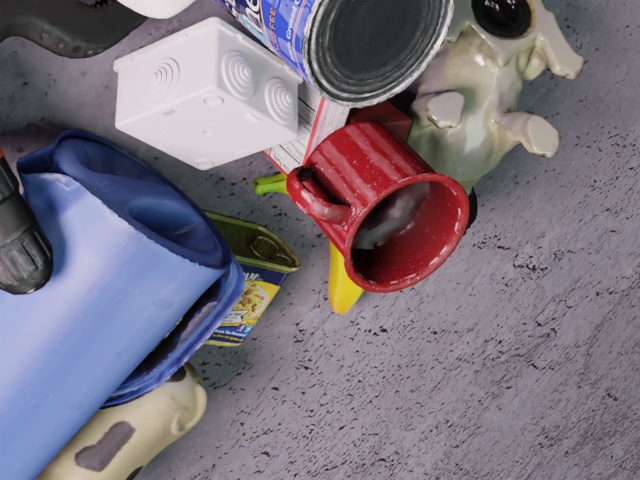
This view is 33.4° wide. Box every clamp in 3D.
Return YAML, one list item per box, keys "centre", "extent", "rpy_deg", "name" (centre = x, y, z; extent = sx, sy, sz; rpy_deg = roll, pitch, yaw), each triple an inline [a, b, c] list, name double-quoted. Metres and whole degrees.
- centre: [-0.159, -0.134, 0.561]
  extent: [0.209, 0.036, 0.164]
  rpy_deg: [2, 90, -48]
  name: "clamp"

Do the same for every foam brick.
- centre: [0.019, -0.081, 0.768]
  extent: [0.051, 0.078, 0.053]
  rpy_deg: [-11, 131, -35]
  name: "foam brick"

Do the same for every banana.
- centre: [0.010, -0.009, 0.861]
  extent: [0.069, 0.037, 0.197]
  rpy_deg: [-25, 139, 5]
  name: "banana"

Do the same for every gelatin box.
- centre: [-0.013, -0.092, 0.734]
  extent: [0.030, 0.073, 0.089]
  rpy_deg: [-9, 129, -36]
  name: "gelatin box"

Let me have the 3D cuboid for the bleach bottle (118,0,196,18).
- centre: [-0.104, -0.215, 0.474]
  extent: [0.102, 0.068, 0.250]
  rpy_deg: [-50, 150, -13]
  name: "bleach bottle"

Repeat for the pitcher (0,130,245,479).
- centre: [-0.171, 0.063, 0.697]
  extent: [0.243, 0.149, 0.145]
  rpy_deg: [-50, 179, 13]
  name: "pitcher"

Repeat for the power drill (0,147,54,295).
- centre: [-0.257, -0.012, 0.561]
  extent: [0.187, 0.057, 0.184]
  rpy_deg: [-33, 107, -12]
  name: "power drill"

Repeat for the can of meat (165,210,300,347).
- centre: [-0.079, 0.031, 0.802]
  extent: [0.101, 0.057, 0.084]
  rpy_deg: [14, 116, -45]
  name: "can of meat"

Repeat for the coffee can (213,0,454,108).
- centre: [-0.003, -0.156, 0.632]
  extent: [0.102, 0.140, 0.103]
  rpy_deg: [-23, 137, -24]
  name: "coffee can"

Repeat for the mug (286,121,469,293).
- centre: [0.029, -0.026, 0.700]
  extent: [0.117, 0.082, 0.093]
  rpy_deg: [3, 123, -35]
  name: "mug"
